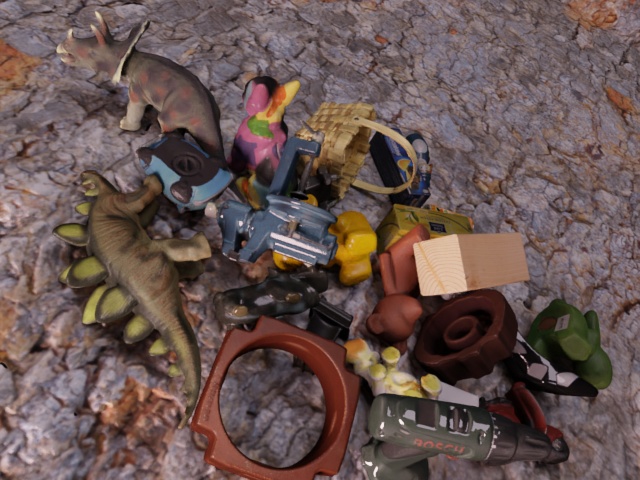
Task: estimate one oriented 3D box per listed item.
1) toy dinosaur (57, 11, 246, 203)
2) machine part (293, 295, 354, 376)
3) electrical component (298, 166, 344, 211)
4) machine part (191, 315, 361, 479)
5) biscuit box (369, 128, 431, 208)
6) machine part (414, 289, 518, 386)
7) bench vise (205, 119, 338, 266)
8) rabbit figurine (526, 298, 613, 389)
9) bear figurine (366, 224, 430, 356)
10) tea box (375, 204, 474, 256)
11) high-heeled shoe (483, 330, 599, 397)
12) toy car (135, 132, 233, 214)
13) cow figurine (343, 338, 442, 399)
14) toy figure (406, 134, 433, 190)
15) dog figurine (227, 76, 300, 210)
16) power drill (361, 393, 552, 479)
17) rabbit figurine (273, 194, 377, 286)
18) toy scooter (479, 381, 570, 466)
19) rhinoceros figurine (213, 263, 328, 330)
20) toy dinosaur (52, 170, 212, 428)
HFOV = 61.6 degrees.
[{"bbox_3d":[-0.262,-0.248,0.958,0.405,0.192,0.131,35,49,5],"label":"toy dinosaur"},{"bbox_3d":[0.003,0.154,0.868,0.084,0.039,0.139,38,46,-1],"label":"machine part"},{"bbox_3d":[0.001,-0.094,1.021,0.078,0.102,0.045,-23,54,-29],"label":"electrical component"},{"bbox_3d":[-0.058,0.221,0.729,0.201,0.087,0.201,23,62,-9],"label":"machine part"},{"bbox_3d":[0.171,-0.157,1.177,0.059,0.062,0.203,0,55,-27],"label":"biscuit box"},{"bbox_3d":[0.242,0.158,0.891,0.056,0.179,0.179,51,45,-18],"label":"machine part"},{"bbox_3d":[-0.061,-0.068,0.862,0.224,0.128,0.240,18,85,17],"label":"bench vise"},{"bbox_3d":[0.485,0.206,1.027,0.170,0.121,0.159,46,39,-11],"label":"rabbit figurine"},{"bbox_3d":[0.152,0.089,0.931,0.120,0.132,0.196,44,36,-24],"label":"bear figurine"},{"bbox_3d":[0.203,-0.006,1.049,0.169,0.098,0.068,6,51,-19],"label":"tea box"},{"bbox_3d":[0.374,0.184,0.965,0.249,0.086,0.145,15,70,10],"label":"high-heeled shoe"},{"bbox_3d":[-0.235,-0.103,0.913,0.162,0.102,0.109,34,51,10],"label":"toy car"},{"bbox_3d":[0.104,0.221,0.829,0.068,0.098,0.168,-31,43,-31],"label":"cow figurine"},{"bbox_3d":[0.223,-0.175,1.223,0.064,0.057,0.154,-13,53,13],"label":"toy figure"},{"bbox_3d":[-0.090,-0.183,0.970,0.108,0.219,0.192,-14,61,-29],"label":"dog figurine"},{"bbox_3d":[0.160,0.283,0.728,0.232,0.207,0.086,17,55,-9],"label":"power drill"},{"bbox_3d":[-0.002,-0.003,0.944,0.173,0.121,0.162,-13,56,-11],"label":"rabbit figurine"},{"bbox_3d":[0.315,0.295,0.880,0.184,0.075,0.135,9,50,-23],"label":"toy scooter"},{"bbox_3d":[-0.071,0.093,0.850,0.190,0.073,0.112,-16,29,-22],"label":"rhinoceros figurine"},{"bbox_3d":[-0.264,0.046,0.788,0.198,0.105,0.472,-27,59,-30],"label":"toy dinosaur"}]
